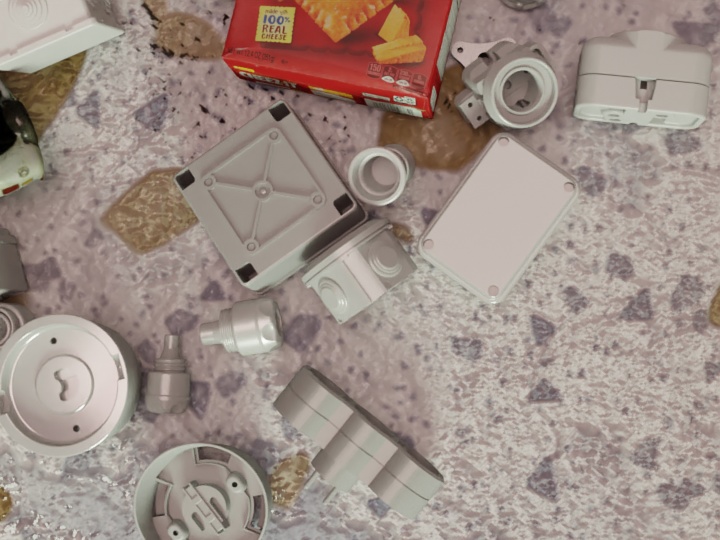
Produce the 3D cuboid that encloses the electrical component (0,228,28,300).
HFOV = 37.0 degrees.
[{"bbox_3d":[-0.332,0.007,0.834,0.109,0.109,0.056,-17,87,5],"label":"electrical component"}]

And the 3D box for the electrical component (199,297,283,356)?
[{"bbox_3d":[-0.093,0.046,0.837,0.062,0.043,0.043,-9,85,8],"label":"electrical component"}]

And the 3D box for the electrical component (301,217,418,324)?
[{"bbox_3d":[0.000,0.000,0.812,0.080,0.080,0.051,-36,89,3],"label":"electrical component"}]

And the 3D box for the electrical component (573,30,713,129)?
[{"bbox_3d":[0.212,-0.143,0.809,0.095,0.054,0.059,7,87,7],"label":"electrical component"}]

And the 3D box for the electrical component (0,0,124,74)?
[{"bbox_3d":[-0.244,-0.195,0.843,0.100,0.099,0.048,-22,97,5],"label":"electrical component"}]

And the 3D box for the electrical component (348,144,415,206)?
[{"bbox_3d":[0.020,-0.076,0.820,0.044,0.065,0.044,3,104,14],"label":"electrical component"}]

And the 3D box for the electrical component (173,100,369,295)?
[{"bbox_3d":[-0.068,-0.055,0.830,0.109,0.056,0.108,-35,78,3],"label":"electrical component"}]

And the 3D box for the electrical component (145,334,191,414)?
[{"bbox_3d":[-0.150,0.081,0.846,0.035,0.035,0.061,3,85,7],"label":"electrical component"}]

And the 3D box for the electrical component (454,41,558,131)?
[{"bbox_3d":[0.114,-0.137,0.808,0.078,0.057,0.058,-37,111,1],"label":"electrical component"}]

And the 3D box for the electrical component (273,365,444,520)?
[{"bbox_3d":[-0.012,0.143,0.816,0.138,0.052,0.073,39,91,7],"label":"electrical component"}]

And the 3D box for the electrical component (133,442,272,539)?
[{"bbox_3d":[-0.117,0.179,0.820,0.099,0.064,0.099,0,86,7],"label":"electrical component"}]

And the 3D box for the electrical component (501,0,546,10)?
[{"bbox_3d":[0.126,-0.229,0.820,0.048,0.062,0.048,0,87,6],"label":"electrical component"}]

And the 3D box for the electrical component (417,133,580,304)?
[{"bbox_3d":[0.104,-0.038,0.812,0.078,0.057,0.113,36,91,8],"label":"electrical component"}]

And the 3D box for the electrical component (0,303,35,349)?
[{"bbox_3d":[-0.285,0.047,0.849,0.043,0.062,0.043,0,86,6],"label":"electrical component"}]

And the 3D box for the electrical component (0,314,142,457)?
[{"bbox_3d":[-0.224,0.089,0.840,0.108,0.060,0.108,0,86,7],"label":"electrical component"}]
